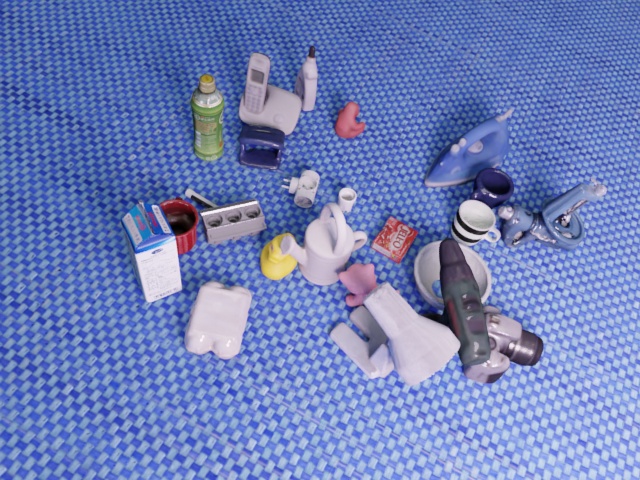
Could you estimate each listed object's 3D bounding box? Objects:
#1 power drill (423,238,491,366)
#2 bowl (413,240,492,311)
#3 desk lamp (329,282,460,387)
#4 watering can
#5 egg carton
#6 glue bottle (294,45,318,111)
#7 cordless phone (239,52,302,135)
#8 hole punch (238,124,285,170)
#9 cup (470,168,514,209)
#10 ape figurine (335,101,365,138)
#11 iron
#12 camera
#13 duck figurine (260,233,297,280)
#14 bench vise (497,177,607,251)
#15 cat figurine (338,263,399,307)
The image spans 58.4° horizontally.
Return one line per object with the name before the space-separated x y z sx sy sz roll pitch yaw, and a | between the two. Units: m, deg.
power drill | 0.245 0.140 1.086 0.076 0.208 0.229 -6 59 -14
bowl | 0.269 0.088 1.204 0.167 0.075 0.167 5 57 -7
desk lamp | 0.130 0.177 1.038 0.203 0.213 0.118 42 60 17
watering can | 0.011 0.006 1.137 0.173 0.194 0.100 -31 67 -26
egg carton | -0.192 0.150 1.082 0.107 0.069 0.150 11 56 -3
glue bottle | -0.028 -0.404 1.407 0.037 0.173 0.078 -14 61 -18
cordless phone | -0.113 -0.345 1.346 0.147 0.185 0.094 16 56 0
hole punch | -0.137 -0.229 1.323 0.108 0.091 0.101 7 57 -6
cup | 0.384 -0.102 1.336 0.118 0.095 0.091 -27 66 -25
ape figurine | 0.074 -0.301 1.408 0.076 0.092 0.077 -25 65 -24
iron | 0.364 -0.225 1.384 0.259 0.141 0.118 -31 68 -26
camera | 0.366 0.210 1.128 0.137 0.101 0.143 19 56 2
duck figurine | -0.080 0.020 1.176 0.077 0.086 0.105 24 57 6
bench vise | 0.507 -0.049 1.250 0.208 0.220 0.121 -6 59 -14
cat figurine | 0.098 0.093 1.144 0.127 0.118 0.067 24 57 6
